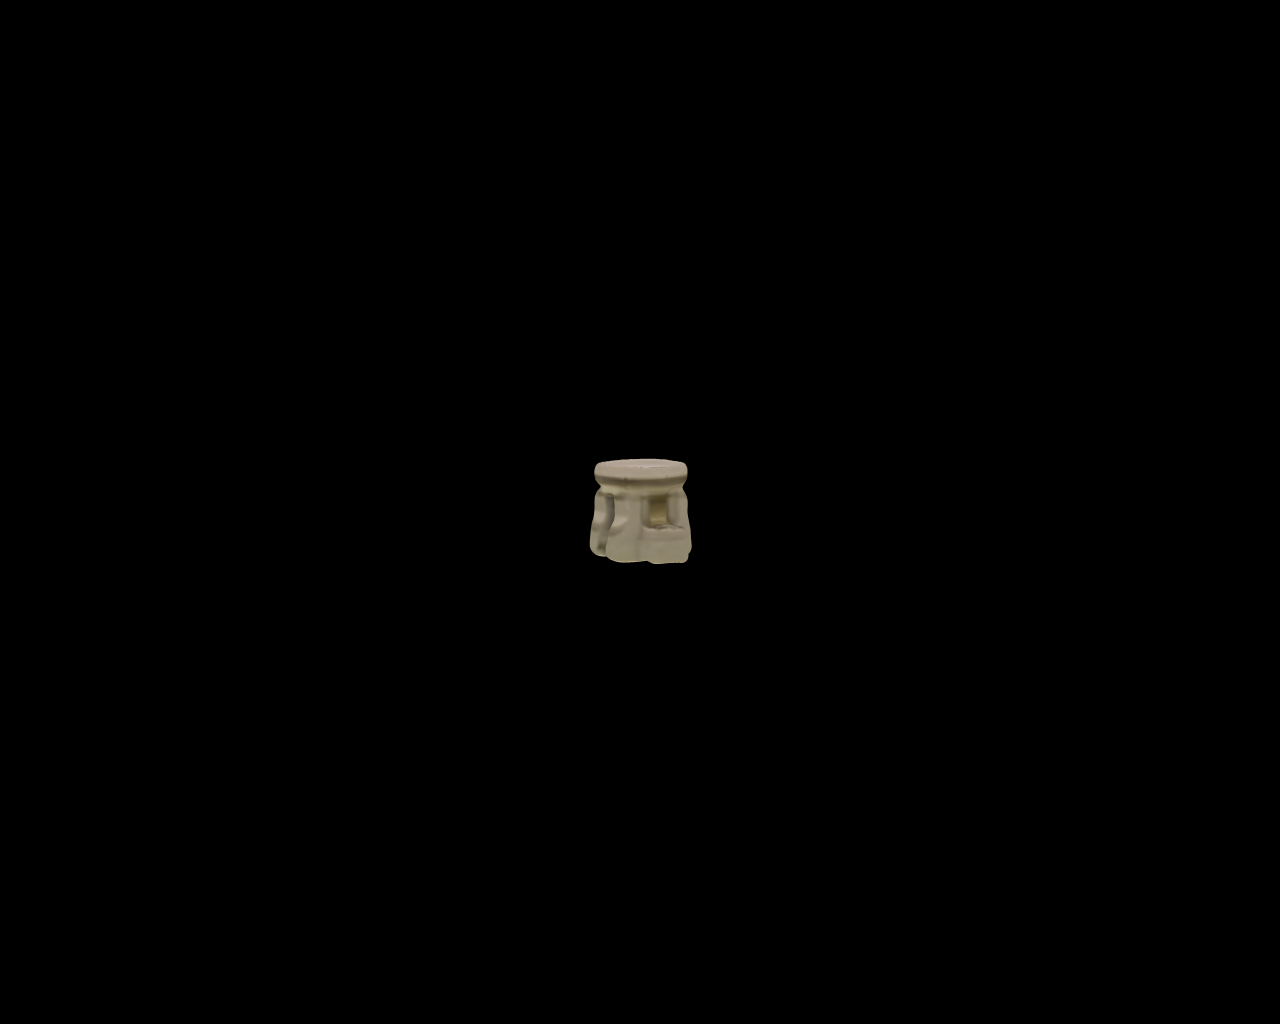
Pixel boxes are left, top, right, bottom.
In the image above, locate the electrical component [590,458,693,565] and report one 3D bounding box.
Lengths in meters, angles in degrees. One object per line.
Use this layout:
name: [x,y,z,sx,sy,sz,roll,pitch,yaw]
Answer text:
electrical component: [0.001,-0.003,0.650,0.058,0.057,0.078,-4,8,-27]
